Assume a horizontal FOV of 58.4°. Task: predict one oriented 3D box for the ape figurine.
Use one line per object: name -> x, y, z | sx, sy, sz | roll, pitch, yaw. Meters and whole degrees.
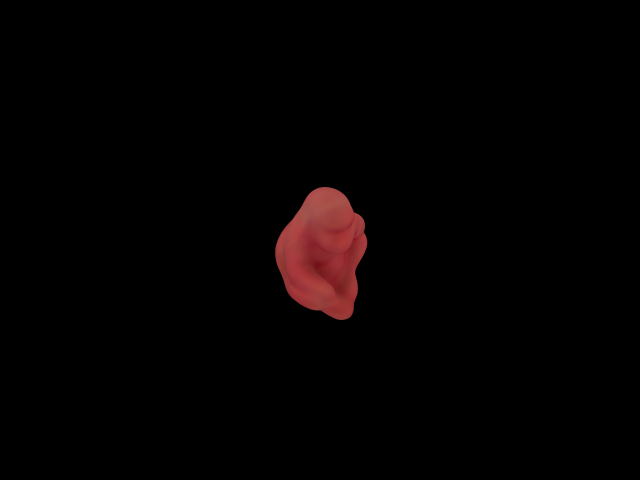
ape figurine -> 0.004, 0.001, 0.400 | 0.078, 0.092, 0.076 | -39, 62, -24
